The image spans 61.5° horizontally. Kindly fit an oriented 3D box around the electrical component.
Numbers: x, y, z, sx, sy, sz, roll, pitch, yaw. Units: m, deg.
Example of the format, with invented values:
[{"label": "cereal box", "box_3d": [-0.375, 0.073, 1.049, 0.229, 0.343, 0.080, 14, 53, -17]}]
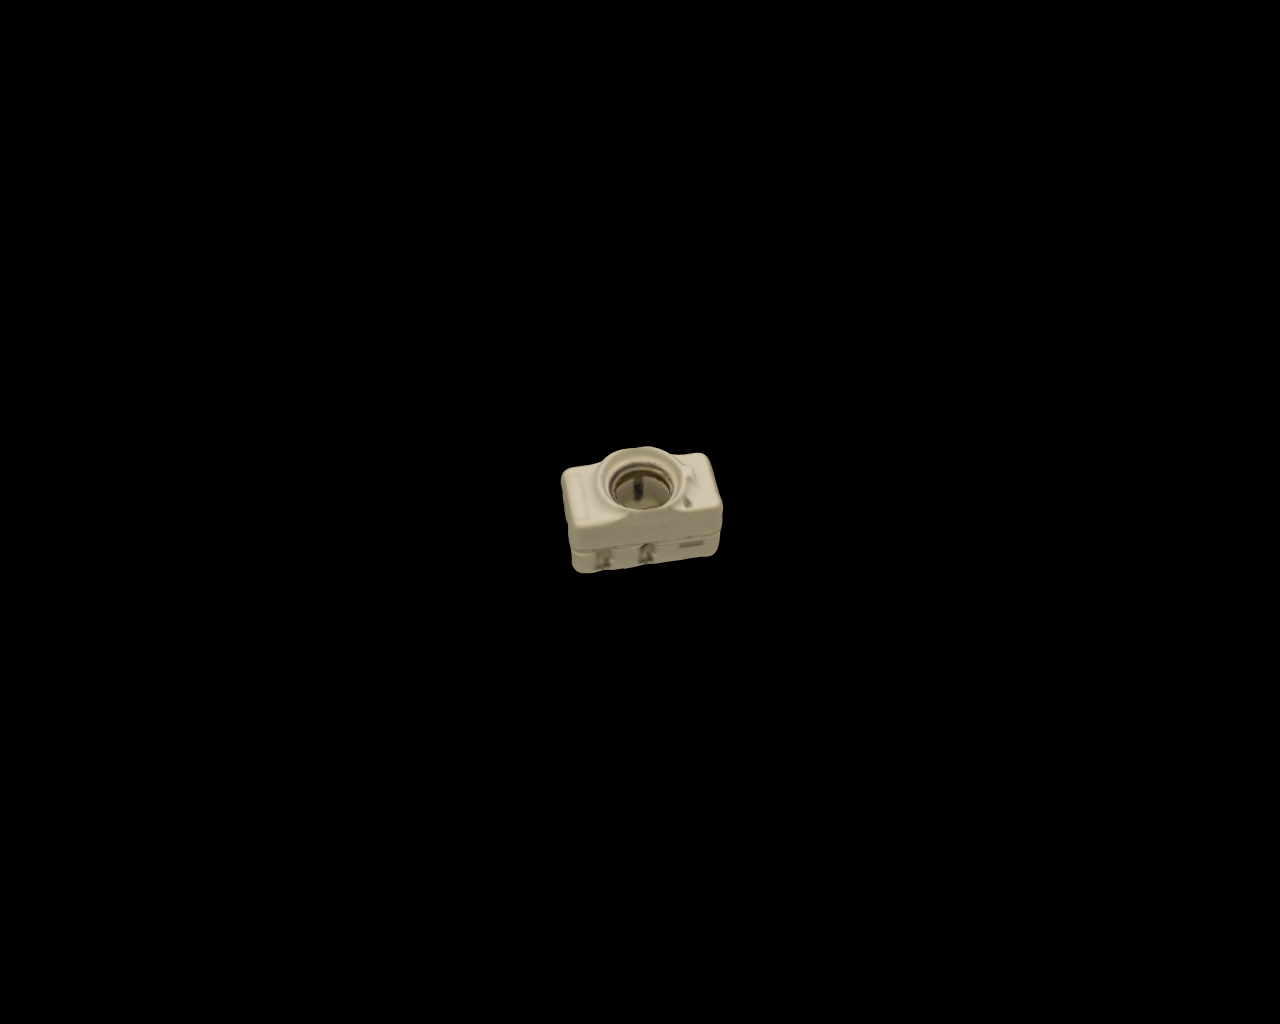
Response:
[{"label": "electrical component", "box_3d": [0.001, -0.003, 0.650, 0.089, 0.050, 0.055, -7, -40, -6]}]
